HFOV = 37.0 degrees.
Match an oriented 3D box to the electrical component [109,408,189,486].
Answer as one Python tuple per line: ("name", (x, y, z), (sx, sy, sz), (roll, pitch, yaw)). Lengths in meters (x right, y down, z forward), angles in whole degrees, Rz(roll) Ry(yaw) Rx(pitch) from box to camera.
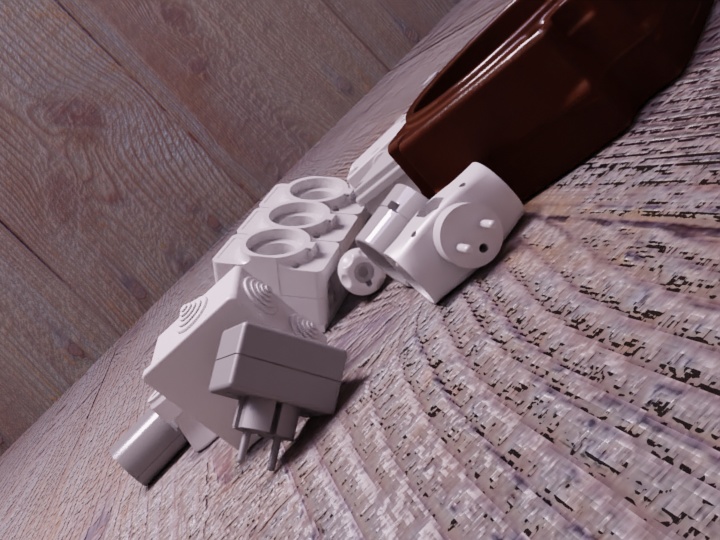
("electrical component", (-0.164, 0.135, 0.893), (0.081, 0.043, 0.043), (-46, 9, -8))

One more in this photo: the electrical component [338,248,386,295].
("electrical component", (0.000, 0.000, 0.809), (0.035, 0.035, 0.061), (-45, 7, -2))

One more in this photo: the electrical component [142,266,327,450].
("electrical component", (-0.079, 0.057, 0.705), (0.100, 0.100, 0.048), (-41, 23, 20))

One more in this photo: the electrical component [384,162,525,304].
("electrical component", (0.059, -0.021, 0.619), (0.077, 0.043, 0.079), (-45, 10, -4))

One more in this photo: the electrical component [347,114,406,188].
("electrical component", (0.034, -0.112, 1.103), (0.100, 0.048, 0.099), (-42, 10, 14))

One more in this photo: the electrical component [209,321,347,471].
("electrical component", (-0.052, 0.077, 0.628), (0.047, 0.066, 0.076), (156, 129, -65))

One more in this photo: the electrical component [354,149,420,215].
("electrical component", (0.063, -0.093, 0.875), (0.109, 0.056, 0.108), (-36, 13, 42))

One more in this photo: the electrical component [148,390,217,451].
("electrical component", (-0.132, 0.107, 0.839), (0.045, 0.055, 0.045), (-43, 10, 9))

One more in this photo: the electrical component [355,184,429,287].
("electrical component", (0.030, -0.022, 0.718), (0.047, 0.055, 0.055), (-49, 10, -9))

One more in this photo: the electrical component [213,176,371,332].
("electrical component", (-0.049, -0.018, 0.880), (0.089, 0.061, 0.150), (5, 30, 16))
